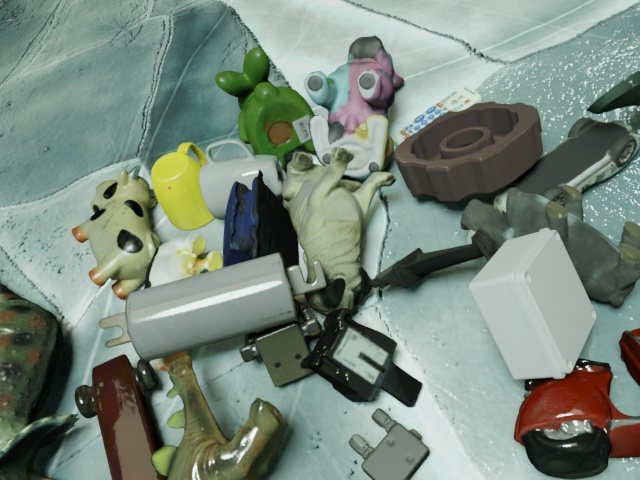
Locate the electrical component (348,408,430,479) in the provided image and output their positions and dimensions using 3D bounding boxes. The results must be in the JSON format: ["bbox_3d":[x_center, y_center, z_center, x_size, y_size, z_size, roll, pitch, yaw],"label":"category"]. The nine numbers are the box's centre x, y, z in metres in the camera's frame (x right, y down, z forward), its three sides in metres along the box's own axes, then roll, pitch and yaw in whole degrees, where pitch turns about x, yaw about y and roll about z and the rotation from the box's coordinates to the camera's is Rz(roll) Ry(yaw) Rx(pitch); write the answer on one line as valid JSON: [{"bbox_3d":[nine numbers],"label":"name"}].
[{"bbox_3d":[0.076,0.213,0.527,0.063,0.021,0.094,-43,54,-17],"label":"electrical component"}]

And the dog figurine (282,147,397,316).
[{"bbox_3d":[-0.003,-0.003,0.675,0.172,0.121,0.190,-5,67,63],"label":"dog figurine"}]

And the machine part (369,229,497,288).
[{"bbox_3d":[0.127,0.023,0.595,0.139,0.084,0.039,-21,85,41],"label":"machine part"}]

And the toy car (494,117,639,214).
[{"bbox_3d":[0.305,-0.086,0.662,0.202,0.056,0.074,-34,46,-12],"label":"toy car"}]

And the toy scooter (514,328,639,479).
[{"bbox_3d":[0.267,0.142,0.492,0.184,0.075,0.135,-8,43,14],"label":"toy scooter"}]

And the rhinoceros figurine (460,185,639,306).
[{"bbox_3d":[0.250,0.001,0.586,0.190,0.112,0.073,28,41,16],"label":"rhinoceros figurine"}]

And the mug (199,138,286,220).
[{"bbox_3d":[-0.106,-0.090,0.748,0.107,0.109,0.081,-12,21,11],"label":"mug"}]

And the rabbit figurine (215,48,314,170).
[{"bbox_3d":[-0.091,-0.198,0.815,0.121,0.159,0.170,-37,37,0],"label":"rabbit figurine"}]

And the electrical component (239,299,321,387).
[{"bbox_3d":[-0.038,0.117,0.609,0.102,0.078,0.045,-28,9,0],"label":"electrical component"}]

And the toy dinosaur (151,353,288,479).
[{"bbox_3d":[-0.063,0.305,0.451,0.198,0.105,0.472,-30,59,-3],"label":"toy dinosaur"}]

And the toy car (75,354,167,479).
[{"bbox_3d":[-0.204,0.219,0.584,0.089,0.053,0.202,-26,56,-9],"label":"toy car"}]

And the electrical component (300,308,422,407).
[{"bbox_3d":[0.048,0.133,0.573,0.119,0.048,0.075,32,65,-11],"label":"electrical component"}]

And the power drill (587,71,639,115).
[{"bbox_3d":[0.397,-0.095,0.588,0.232,0.086,0.207,-33,76,-17],"label":"power drill"}]

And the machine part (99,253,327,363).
[{"bbox_3d":[-0.112,0.071,0.574,0.243,0.079,0.079,-14,52,-4],"label":"machine part"}]

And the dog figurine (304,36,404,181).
[{"bbox_3d":[0.066,-0.197,0.789,0.109,0.191,0.219,-1,20,20],"label":"dog figurine"}]

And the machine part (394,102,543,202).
[{"bbox_3d":[0.187,-0.113,0.678,0.179,0.056,0.179,-21,28,12],"label":"machine part"}]

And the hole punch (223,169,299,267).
[{"bbox_3d":[-0.090,-0.004,0.683,0.092,0.115,0.142,-13,51,17],"label":"hole punch"}]

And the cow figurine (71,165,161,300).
[{"bbox_3d":[-0.279,-0.024,0.766,0.127,0.085,0.195,-36,50,-4],"label":"cow figurine"}]

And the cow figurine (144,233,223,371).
[{"bbox_3d":[-0.190,0.077,0.665,0.098,0.068,0.167,-3,60,30],"label":"cow figurine"}]

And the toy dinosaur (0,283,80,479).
[{"bbox_3d":[-0.376,0.155,0.648,0.192,0.131,0.405,-9,47,-6],"label":"toy dinosaur"}]
